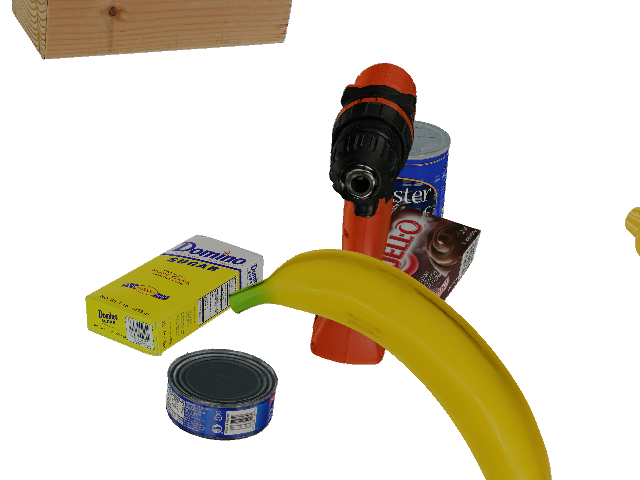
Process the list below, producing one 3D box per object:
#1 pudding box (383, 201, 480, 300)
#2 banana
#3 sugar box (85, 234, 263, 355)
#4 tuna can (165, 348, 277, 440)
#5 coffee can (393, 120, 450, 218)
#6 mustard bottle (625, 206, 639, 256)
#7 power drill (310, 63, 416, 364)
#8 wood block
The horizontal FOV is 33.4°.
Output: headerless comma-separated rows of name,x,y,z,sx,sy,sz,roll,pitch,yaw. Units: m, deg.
pudding box,0.080,0.016,0.950,0.090,0.039,0.113,20,36,21
banana,0.050,0.062,0.537,0.198,0.070,0.037,37,28,5
sugar box,-0.145,0.051,1.092,0.093,0.048,0.175,17,33,28
tuna can,-0.077,0.120,0.834,0.086,0.034,0.086,6,22,-3
coffee can,0.094,-0.057,1.238,0.103,0.140,0.103,1,28,-1
mustard bottle,0.260,0.024,0.647,0.096,0.058,0.192,-22,34,-23
power drill,0.030,-0.012,0.728,0.057,0.188,0.184,10,27,6
wood block,-0.131,-0.210,0.853,0.205,0.091,0.090,-10,41,-29
